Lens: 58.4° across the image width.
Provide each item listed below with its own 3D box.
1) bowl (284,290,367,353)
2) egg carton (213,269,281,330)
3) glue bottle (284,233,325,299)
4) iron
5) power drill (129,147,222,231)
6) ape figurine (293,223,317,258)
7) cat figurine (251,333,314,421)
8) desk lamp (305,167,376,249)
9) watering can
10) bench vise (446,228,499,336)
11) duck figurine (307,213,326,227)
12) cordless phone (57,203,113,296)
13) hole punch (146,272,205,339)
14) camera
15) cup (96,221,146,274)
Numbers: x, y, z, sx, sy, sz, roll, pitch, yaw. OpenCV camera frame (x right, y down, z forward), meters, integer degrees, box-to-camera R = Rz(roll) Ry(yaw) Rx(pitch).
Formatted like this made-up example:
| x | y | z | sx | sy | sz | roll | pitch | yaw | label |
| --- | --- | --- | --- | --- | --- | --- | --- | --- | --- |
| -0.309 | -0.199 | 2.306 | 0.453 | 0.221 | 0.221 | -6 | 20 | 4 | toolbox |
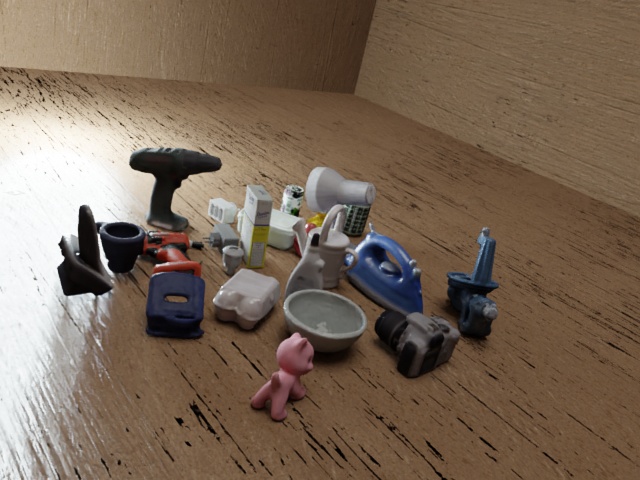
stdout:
| x | y | z | sx | sy | sz | roll | pitch | yaw | label |
| --- | --- | --- | --- | --- | --- | --- | --- | --- | --- |
| 0.004 | 0.170 | 1.122 | 0.167 | 0.075 | 0.167 | 12 | 24 | -5 | bowl |
| -0.144 | 0.118 | 1.163 | 0.107 | 0.069 | 0.150 | 18 | 24 | 10 | egg carton |
| -0.023 | 0.064 | 1.218 | 0.078 | 0.173 | 0.037 | 16 | 24 | 6 | glue bottle |
| 0.172 | 0.071 | 1.348 | 0.119 | 0.141 | 0.257 | -6 | 31 | -37 | iron |
| -0.363 | -0.134 | 1.424 | 0.229 | 0.208 | 0.075 | 15 | 24 | 4 | power drill |
| -0.027 | -0.002 | 1.459 | 0.078 | 0.092 | 0.076 | 12 | 24 | -4 | ape figurine |
| -0.052 | 0.212 | 0.946 | 0.067 | 0.118 | 0.128 | 21 | 25 | 17 | cat figurine |
| 0.055 | -0.070 | 1.502 | 0.202 | 0.213 | 0.118 | 25 | 26 | 23 | desk lamp |
| 0.011 | 0.005 | 1.339 | 0.173 | 0.194 | 0.101 | 15 | 24 | 2 | watering can |
| 0.375 | 0.096 | 1.306 | 0.122 | 0.220 | 0.206 | 1 | 27 | -26 | bench vise |
| 0.006 | -0.068 | 1.629 | 0.077 | 0.086 | 0.105 | 18 | 24 | 10 | duck figurine |
| -0.452 | 0.002 | 1.106 | 0.094 | 0.185 | 0.147 | -5 | 30 | -36 | cordless phone |
| -0.266 | 0.121 | 1.064 | 0.109 | 0.091 | 0.101 | 6 | 25 | -17 | hole punch |
| 0.190 | 0.187 | 1.154 | 0.144 | 0.101 | 0.136 | -10 | 33 | -43 | camera |
| -0.427 | 0.016 | 1.201 | 0.117 | 0.095 | 0.092 | 21 | 25 | 16 | cup |
